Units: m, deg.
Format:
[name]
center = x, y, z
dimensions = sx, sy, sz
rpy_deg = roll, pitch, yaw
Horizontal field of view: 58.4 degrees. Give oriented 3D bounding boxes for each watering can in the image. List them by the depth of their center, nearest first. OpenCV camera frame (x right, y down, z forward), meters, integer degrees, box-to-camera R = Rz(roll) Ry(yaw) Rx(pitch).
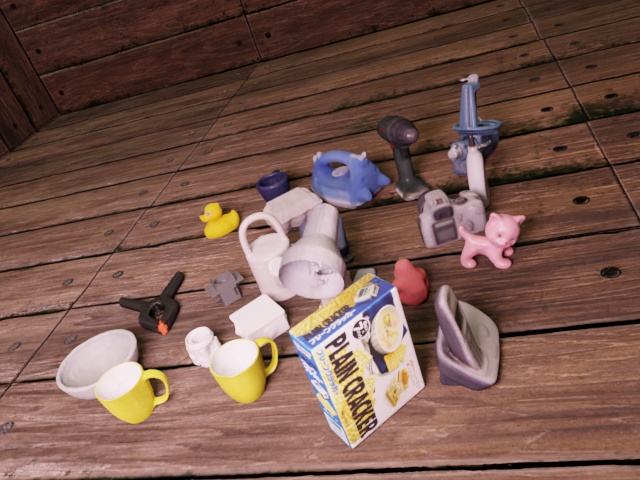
[watering can]
center = -0.102, 0.030, 1.210
dimensions = 0.101, 0.194, 0.172
rpy_deg = -37, 35, -26

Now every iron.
[iron]
center = 0.050, -0.177, 1.504
dimensions = 0.257, 0.142, 0.119
rpy_deg = 13, 44, 42

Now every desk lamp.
[desk lamp]
center = 0.016, 0.051, 1.091
dimensions = 0.117, 0.214, 0.203
rpy_deg = -6, 33, 22

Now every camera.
[camera]
center = 0.272, -0.070, 1.249
dimensions = 0.143, 0.101, 0.136
rpy_deg = -18, 31, 2

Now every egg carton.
[egg carton]
center = -0.071, -0.078, 1.486
dimensions = 0.150, 0.069, 0.107
rpy_deg = -29, 32, -16

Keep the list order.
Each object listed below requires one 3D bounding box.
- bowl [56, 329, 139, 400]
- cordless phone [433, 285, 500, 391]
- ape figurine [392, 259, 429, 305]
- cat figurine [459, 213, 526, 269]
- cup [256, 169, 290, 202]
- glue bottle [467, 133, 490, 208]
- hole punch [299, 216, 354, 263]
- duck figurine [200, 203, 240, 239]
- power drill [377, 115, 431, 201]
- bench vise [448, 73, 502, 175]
[bowl]
center = -0.431, 0.261, 1.146
dimensions = 0.167, 0.075, 0.167
rpy_deg = -14, 31, 9
[cordless phone]
center = 0.220, 0.126, 0.887
dimensions = 0.094, 0.185, 0.147
rpy_deg = -7, 33, 21
[ape figurine]
center = 0.168, 0.074, 1.090
dimensions = 0.078, 0.092, 0.076
rpy_deg = -20, 31, -1
[cat figurine]
center = 0.330, -0.009, 1.103
dimensions = 0.127, 0.118, 0.067
rpy_deg = -2, 35, 27
[cup]
center = -0.117, -0.134, 1.575
dimensions = 0.091, 0.095, 0.118
rpy_deg = -11, 32, 14
[glue bottle]
center = 0.349, -0.159, 1.277
dimensions = 0.037, 0.173, 0.078
rpy_deg = -5, 34, 23
[hole punch]
center = 0.012, 0.005, 1.288
dimensions = 0.108, 0.091, 0.101
rpy_deg = -15, 31, 8
[duck figurine]
center = -0.277, -0.063, 1.561
dimensions = 0.104, 0.086, 0.077
rpy_deg = -25, 31, -9
[power drill]
center = 0.207, -0.209, 1.400
dimensions = 0.075, 0.209, 0.229
rpy_deg = -22, 31, -4
[bench vise]
center = 0.379, -0.281, 1.407
dimensions = 0.121, 0.220, 0.207
rpy_deg = -3, 35, 25
